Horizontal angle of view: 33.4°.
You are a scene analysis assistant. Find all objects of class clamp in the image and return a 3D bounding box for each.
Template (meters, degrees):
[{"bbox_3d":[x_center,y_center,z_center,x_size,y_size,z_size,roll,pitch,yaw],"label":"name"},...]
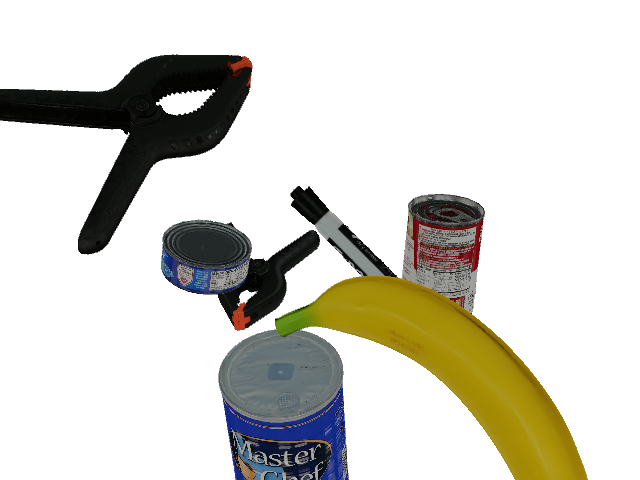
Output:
[{"bbox_3d":[-0.063,0.037,1.236,0.120,0.039,0.171,-5,41,7],"label":"clamp"},{"bbox_3d":[-0.135,-0.082,0.815,0.209,0.165,0.036,-23,-27,-22],"label":"clamp"}]

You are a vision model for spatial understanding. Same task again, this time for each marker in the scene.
[{"bbox_3d":[0.024,0.007,0.758,0.020,0.121,0.020,-44,-2,-2],"label":"marker"}]

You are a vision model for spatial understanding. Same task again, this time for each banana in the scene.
[{"bbox_3d":[0.072,0.076,0.551,0.198,0.070,0.037,37,19,13],"label":"banana"}]

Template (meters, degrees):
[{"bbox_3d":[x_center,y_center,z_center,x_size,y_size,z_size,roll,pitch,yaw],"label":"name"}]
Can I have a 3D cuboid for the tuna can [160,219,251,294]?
[{"bbox_3d":[-0.111,0.016,1.028,0.086,0.034,0.086,8,30,-5],"label":"tuna can"}]

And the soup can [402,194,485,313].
[{"bbox_3d":[0.109,0.018,0.961,0.068,0.102,0.068,2,24,-1],"label":"soup can"}]

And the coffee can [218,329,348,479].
[{"bbox_3d":[-0.029,0.161,0.914,0.103,0.140,0.103,-3,38,2],"label":"coffee can"}]
